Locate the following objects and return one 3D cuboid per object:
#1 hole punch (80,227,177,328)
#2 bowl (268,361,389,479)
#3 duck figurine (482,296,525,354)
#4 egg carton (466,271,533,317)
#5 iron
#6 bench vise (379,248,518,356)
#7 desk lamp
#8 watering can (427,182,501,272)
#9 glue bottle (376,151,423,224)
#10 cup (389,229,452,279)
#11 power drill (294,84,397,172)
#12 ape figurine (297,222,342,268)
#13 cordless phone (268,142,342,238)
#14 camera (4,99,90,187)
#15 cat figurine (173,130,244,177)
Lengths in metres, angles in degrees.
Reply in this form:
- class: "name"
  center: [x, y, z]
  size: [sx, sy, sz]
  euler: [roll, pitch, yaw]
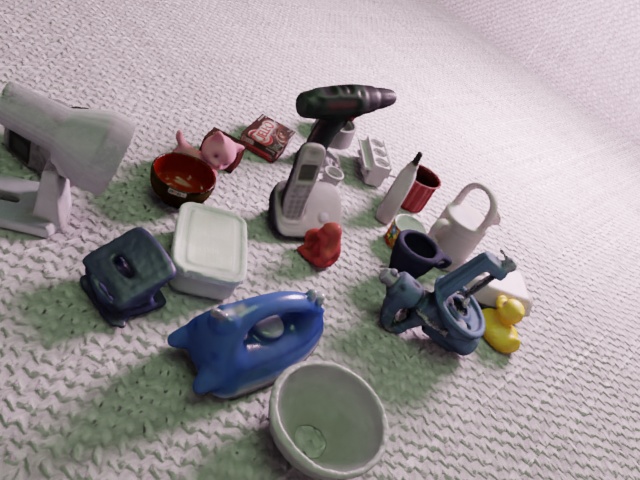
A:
- class: "hole punch"
  center: [-0.267, 0.049, 0.796]
  size: [0.108, 0.091, 0.101]
  euler: [45, 40, 21]
- class: "bowl"
  center: [0.002, 0.246, 0.752]
  size: [0.168, 0.074, 0.167]
  euler: [18, 38, -14]
- class: "duck figurine"
  center: [0.352, 0.153, 1.079]
  size: [0.078, 0.086, 0.104]
  euler: [7, 42, -26]
- class: "egg carton"
  center: [0.355, 0.101, 1.157]
  size: [0.150, 0.069, 0.107]
  euler: [19, 38, -13]
- class: "iron"
  center: [-0.070, 0.117, 0.801]
  size: [0.259, 0.141, 0.118]
  euler: [-12, 52, -41]
- class: "bench vise"
  center: [0.209, 0.092, 0.946]
  size: [0.208, 0.219, 0.121]
  euler: [14, 39, -19]
- class: "desk lamp"
  center: [-0.380, -0.109, 0.807]
  size: [0.204, 0.213, 0.118]
  euler: [14, 39, -19]
- class: "watering can"
  center: [0.299, -0.037, 1.179]
  size: [0.100, 0.194, 0.173]
  euler: [41, 38, 16]
- class: "glue bottle"
  center: [0.172, -0.117, 1.208]
  size: [0.037, 0.173, 0.078]
  euler: [26, 37, -4]
- class: "cup"
  center: [0.181, 0.045, 1.088]
  size: [0.118, 0.095, 0.091]
  euler: [20, 37, -12]
- class: "power drill"
  center: [0.037, -0.250, 1.248]
  size: [0.230, 0.208, 0.075]
  euler: [-3, 46, -35]
- class: "ape figurine"
  center: [0.009, 0.004, 1.028]
  size: [0.076, 0.092, 0.077]
  euler: [15, 39, -18]
- class: "cordless phone"
  center: [-0.009, -0.094, 1.053]
  size: [0.148, 0.185, 0.094]
  euler: [-3, 47, -35]
- class: "camera"
  center: [-0.424, -0.178, 0.953]
  size: [0.143, 0.100, 0.137]
  euler: [37, 37, 11]
- class: "cat figurine"
  center: [-0.211, -0.163, 1.060]
  size: [0.128, 0.117, 0.067]
  euler: [20, 37, -11]
